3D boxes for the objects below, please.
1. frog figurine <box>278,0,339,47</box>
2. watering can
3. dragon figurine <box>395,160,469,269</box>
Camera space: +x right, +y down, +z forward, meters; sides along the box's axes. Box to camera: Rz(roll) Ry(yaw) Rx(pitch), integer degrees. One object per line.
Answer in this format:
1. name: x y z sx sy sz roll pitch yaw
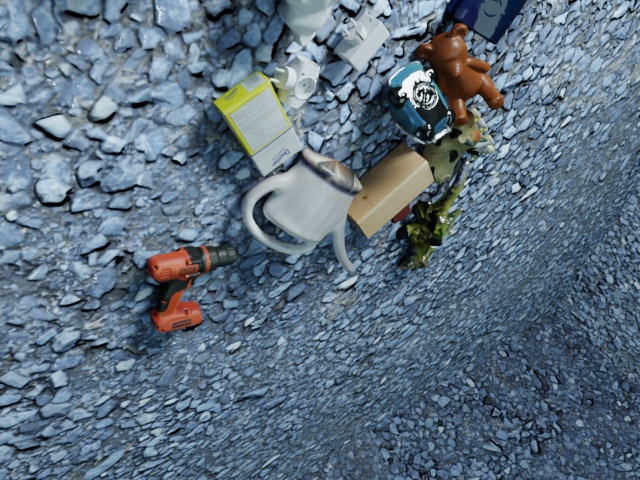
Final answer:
1. frog figurine: -0.011 -0.353 0.732 0.139 0.123 0.156 -32 138 -49
2. watering can: 0.003 -0.054 1.067 0.344 0.106 0.222 25 109 -38
3. dragon figurine: 0.339 -0.056 1.470 0.404 0.123 0.245 -57 161 25
